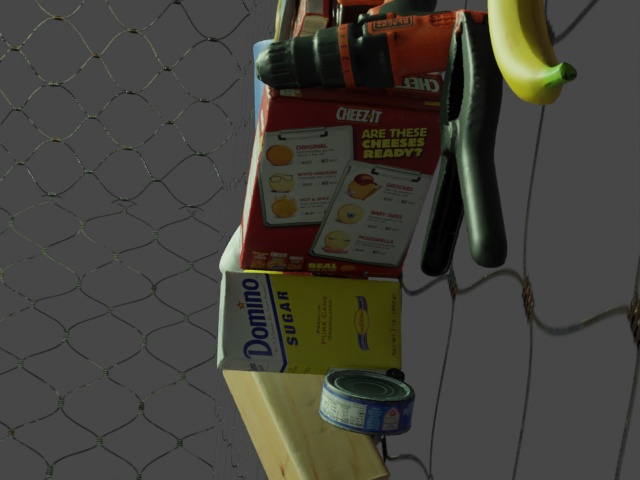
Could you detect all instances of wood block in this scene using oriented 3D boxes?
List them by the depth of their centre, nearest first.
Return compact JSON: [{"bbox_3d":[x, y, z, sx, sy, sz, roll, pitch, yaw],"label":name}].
[{"bbox_3d":[-0.019,0.187,1.102,0.206,0.090,0.091,62,152,33],"label":"wood block"}]

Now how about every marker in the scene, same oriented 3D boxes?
[{"bbox_3d":[0.062,0.165,1.050,0.121,0.020,0.020,105,167,-46],"label":"marker"}]

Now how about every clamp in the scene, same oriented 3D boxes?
[{"bbox_3d":[0.114,-0.071,0.803,0.165,0.036,0.210,-163,78,-80],"label":"clamp"}]

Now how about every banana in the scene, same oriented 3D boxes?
[{"bbox_3d":[0.139,-0.156,0.709,0.070,0.037,0.198,-50,34,46],"label":"banana"}]

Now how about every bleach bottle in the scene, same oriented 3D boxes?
[{"bbox_3d":[-0.080,0.008,1.338,0.102,0.068,0.251,-62,3,-5],"label":"bleach bottle"}]

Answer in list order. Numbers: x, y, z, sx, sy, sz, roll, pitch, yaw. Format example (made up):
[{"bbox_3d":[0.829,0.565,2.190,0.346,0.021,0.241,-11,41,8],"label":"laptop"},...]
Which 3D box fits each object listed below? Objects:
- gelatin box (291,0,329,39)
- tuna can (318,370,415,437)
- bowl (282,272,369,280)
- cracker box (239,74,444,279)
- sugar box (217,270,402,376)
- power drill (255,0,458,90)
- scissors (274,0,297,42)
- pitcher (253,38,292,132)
[{"bbox_3d":[-0.012,-0.242,1.164,0.089,0.030,0.073,112,162,-58],"label":"gelatin box"},{"bbox_3d":[0.043,0.147,0.969,0.086,0.086,0.034,-125,42,-76],"label":"tuna can"},{"bbox_3d":[-0.008,0.001,1.174,0.162,0.055,0.162,38,-137,-48],"label":"bowl"},{"bbox_3d":[0.017,-0.061,1.002,0.072,0.164,0.214,-96,14,-45],"label":"cracker box"},{"bbox_3d":[-0.010,0.083,1.043,0.048,0.176,0.093,118,154,-66],"label":"sugar box"},{"bbox_3d":[0.041,-0.194,0.932,0.187,0.184,0.057,-85,-13,-50],"label":"power drill"},{"bbox_3d":[-0.029,-0.283,1.156,0.096,0.016,0.202,-93,14,-50],"label":"scissors"},{"bbox_3d":[-0.023,-0.151,1.463,0.149,0.145,0.243,22,-111,-86],"label":"pitcher"}]
